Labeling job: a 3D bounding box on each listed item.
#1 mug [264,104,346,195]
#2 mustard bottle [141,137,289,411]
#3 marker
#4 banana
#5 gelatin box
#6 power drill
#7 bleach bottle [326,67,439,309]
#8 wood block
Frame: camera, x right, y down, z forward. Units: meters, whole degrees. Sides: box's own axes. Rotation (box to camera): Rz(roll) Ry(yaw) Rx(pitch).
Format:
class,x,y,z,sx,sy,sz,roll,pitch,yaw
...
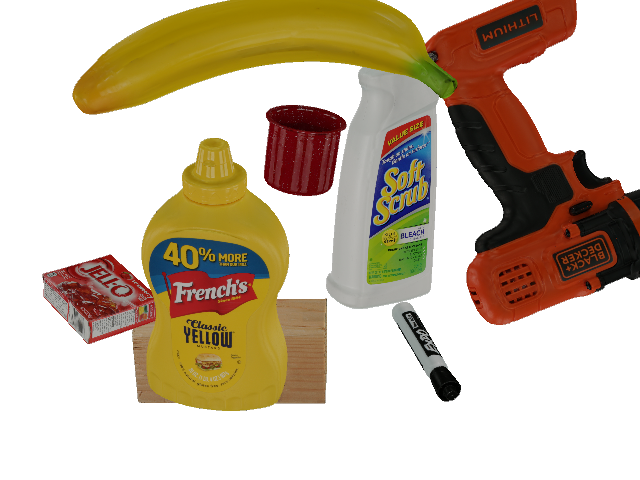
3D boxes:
class,x,y,z,sx,sy,sz,roll,pitch,yaw
mug,-0.017,-0.107,1.241,0.093,0.081,0.117,16,26,17
mustard bottle,-0.069,0.022,0.707,0.096,0.192,0.058,7,30,7
marker,0.082,0.087,0.838,0.020,0.020,0.121,0,28,-16
banana,-0.030,-0.101,0.558,0.197,0.037,0.069,-5,44,-9
gelatin box,-0.203,0.051,0.982,0.073,0.030,0.089,-17,39,-36
power drill,0.154,-0.060,0.663,0.184,0.187,0.057,-22,-2,-6
bleach bottle,0.058,-0.067,0.984,0.102,0.251,0.068,-10,24,-25
wood block,-0.096,0.122,1.185,0.206,0.091,0.090,0,23,2
